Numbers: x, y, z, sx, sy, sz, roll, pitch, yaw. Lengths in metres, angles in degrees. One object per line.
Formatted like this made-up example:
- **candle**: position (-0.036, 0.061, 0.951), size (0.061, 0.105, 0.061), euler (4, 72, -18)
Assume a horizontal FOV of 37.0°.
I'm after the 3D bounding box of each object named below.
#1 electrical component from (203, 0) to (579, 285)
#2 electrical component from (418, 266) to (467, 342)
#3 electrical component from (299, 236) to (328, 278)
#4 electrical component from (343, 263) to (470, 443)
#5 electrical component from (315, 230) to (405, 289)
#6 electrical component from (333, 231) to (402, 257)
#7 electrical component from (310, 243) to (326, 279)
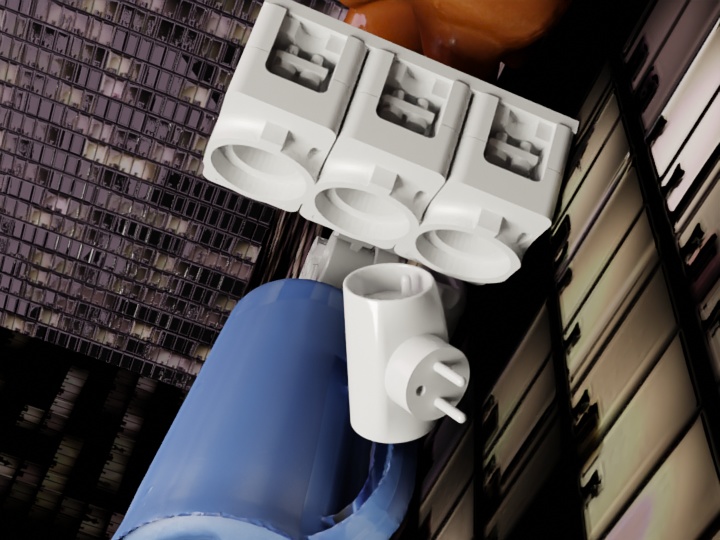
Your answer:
- **electrical component**: position (0.010, -0.052, 0.499), size (0.089, 0.150, 0.061), euler (128, 162, -65)
- **electrical component**: position (0.032, 0.031, 0.566), size (0.035, 0.035, 0.061), euler (-88, 18, -67)
- **electrical component**: position (-0.027, 0.013, 0.954), size (0.080, 0.051, 0.080), euler (-160, 90, -82)
- **electrical component**: position (0.025, 0.046, 0.509), size (0.079, 0.043, 0.077), euler (31, 130, 51)
- **electrical component**: position (0.000, 0.000, 0.786), size (0.045, 0.055, 0.045), euler (-160, 90, -82)
- **electrical component**: position (0.034, -0.072, 0.703), size (0.079, 0.063, 0.121), euler (139, 151, -74)
- **electrical component**: position (-0.017, 0.012, 0.869), size (0.078, 0.058, 0.057), euler (-148, 75, -82)
